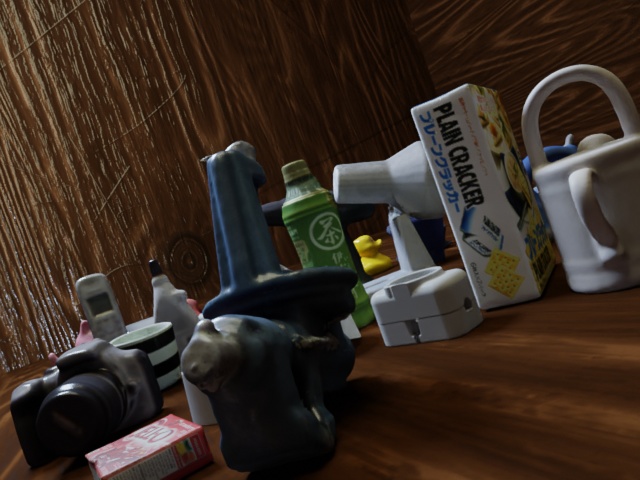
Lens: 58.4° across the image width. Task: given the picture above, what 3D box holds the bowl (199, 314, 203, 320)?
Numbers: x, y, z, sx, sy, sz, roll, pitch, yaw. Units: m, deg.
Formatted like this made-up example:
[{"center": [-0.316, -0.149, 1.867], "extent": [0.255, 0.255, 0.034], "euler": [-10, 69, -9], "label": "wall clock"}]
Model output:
[{"center": [-0.085, 0.114, 0.830], "extent": [0.167, 0.075, 0.167], "euler": [-19, 1, 1], "label": "bowl"}]

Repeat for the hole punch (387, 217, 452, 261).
[{"center": [0.218, -0.011, 1.262], "extent": [0.109, 0.091, 0.101], "euler": [-20, 2, -34], "label": "hole punch"}]

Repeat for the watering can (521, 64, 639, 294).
[{"center": [0.246, -0.060, 0.520], "extent": [0.100, 0.194, 0.173], "euler": [-19, 1, 11], "label": "watering can"}]

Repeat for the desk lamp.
[{"center": [0.116, -0.032, 0.879], "extent": [0.203, 0.213, 0.118], "euler": [-20, 1, -5], "label": "desk lamp"}]

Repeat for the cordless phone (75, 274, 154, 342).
[{"center": [-0.307, 0.132, 0.933], "extent": [0.148, 0.185, 0.094], "euler": [-20, 2, -32], "label": "cordless phone"}]

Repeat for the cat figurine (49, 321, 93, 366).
[{"center": [-0.414, 0.204, 1.012], "extent": [0.067, 0.118, 0.128], "euler": [-18, 2, 41], "label": "cat figurine"}]

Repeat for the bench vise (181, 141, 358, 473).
[{"center": [-0.034, 0.028, 0.403], "extent": [0.121, 0.220, 0.207], "euler": [-20, 1, -2], "label": "bench vise"}]

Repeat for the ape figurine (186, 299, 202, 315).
[{"center": [-0.223, 0.149, 1.029], "extent": [0.077, 0.092, 0.076], "euler": [-19, 2, 24], "label": "ape figurine"}]

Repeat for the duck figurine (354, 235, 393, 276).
[{"center": [0.098, 0.034, 1.235], "extent": [0.105, 0.086, 0.077], "euler": [-20, 1, -17], "label": "duck figurine"}]

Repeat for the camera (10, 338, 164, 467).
[{"center": [-0.250, 0.164, 0.582], "extent": [0.143, 0.101, 0.137], "euler": [-20, 1, -4], "label": "camera"}]

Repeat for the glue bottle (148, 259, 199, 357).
[{"center": [-0.228, 0.111, 0.883], "extent": [0.078, 0.173, 0.037], "euler": [-19, 2, 2], "label": "glue bottle"}]

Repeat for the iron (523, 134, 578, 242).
[{"center": [0.354, -0.078, 0.899], "extent": [0.259, 0.141, 0.118], "euler": [-20, 2, -34], "label": "iron"}]

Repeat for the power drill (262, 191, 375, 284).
[{"center": [0.010, 0.004, 1.087], "extent": [0.230, 0.208, 0.075], "euler": [-20, 2, -16], "label": "power drill"}]

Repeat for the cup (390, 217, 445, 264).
[{"center": [0.182, 0.004, 1.038], "extent": [0.118, 0.095, 0.091], "euler": [-20, 2, -38], "label": "cup"}]
